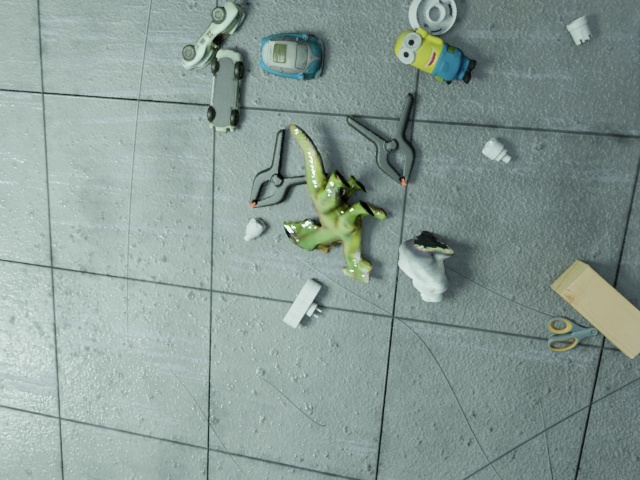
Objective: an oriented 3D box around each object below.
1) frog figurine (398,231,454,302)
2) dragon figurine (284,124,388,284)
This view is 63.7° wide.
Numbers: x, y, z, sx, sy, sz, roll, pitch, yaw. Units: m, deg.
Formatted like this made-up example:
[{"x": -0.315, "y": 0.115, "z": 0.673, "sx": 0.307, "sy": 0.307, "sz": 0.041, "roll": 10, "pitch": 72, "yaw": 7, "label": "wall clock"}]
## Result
[{"x": 0.245, "y": 0.076, "z": 1.231, "sx": 0.139, "sy": 0.124, "sz": 0.156, "roll": 27, "pitch": 121, "yaw": 39, "label": "frog figurine"}, {"x": 0.004, "y": -0.063, "z": 1.257, "sx": 0.239, "sy": 0.124, "sz": 0.409, "roll": -41, "pitch": 94, "yaw": 26, "label": "dragon figurine"}]
